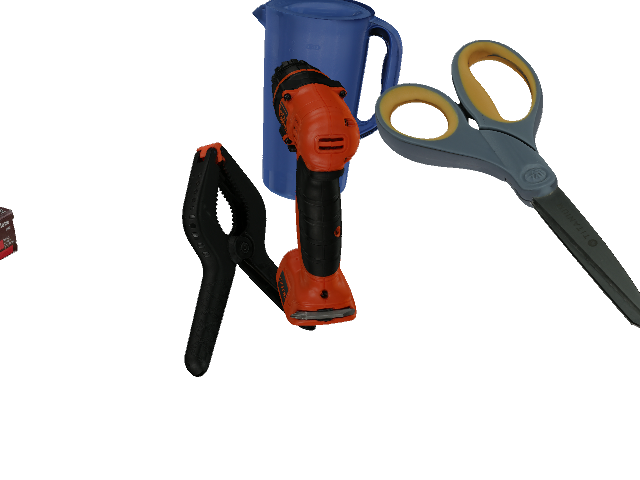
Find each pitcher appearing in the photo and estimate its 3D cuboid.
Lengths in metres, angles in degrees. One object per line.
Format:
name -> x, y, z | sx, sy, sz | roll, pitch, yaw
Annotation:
pitcher -> 0.000, -0.175, 1.319 | 0.144, 0.243, 0.149 | -9, 28, -29

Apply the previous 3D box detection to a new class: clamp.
clamp -> -0.075, 0.012, 1.014 | 0.036, 0.210, 0.164 | -8, 0, 43

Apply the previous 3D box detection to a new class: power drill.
power drill -> -0.009, -0.041, 0.848 | 0.057, 0.188, 0.184 | -5, 24, -7

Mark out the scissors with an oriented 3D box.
scissors -> 0.082, -0.028, 0.513 | 0.096, 0.202, 0.016 | -12, -43, 4

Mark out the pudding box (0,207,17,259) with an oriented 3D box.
pudding box -> -0.290, -0.001, 0.764 | 0.114, 0.039, 0.089 | 13, 30, 27
